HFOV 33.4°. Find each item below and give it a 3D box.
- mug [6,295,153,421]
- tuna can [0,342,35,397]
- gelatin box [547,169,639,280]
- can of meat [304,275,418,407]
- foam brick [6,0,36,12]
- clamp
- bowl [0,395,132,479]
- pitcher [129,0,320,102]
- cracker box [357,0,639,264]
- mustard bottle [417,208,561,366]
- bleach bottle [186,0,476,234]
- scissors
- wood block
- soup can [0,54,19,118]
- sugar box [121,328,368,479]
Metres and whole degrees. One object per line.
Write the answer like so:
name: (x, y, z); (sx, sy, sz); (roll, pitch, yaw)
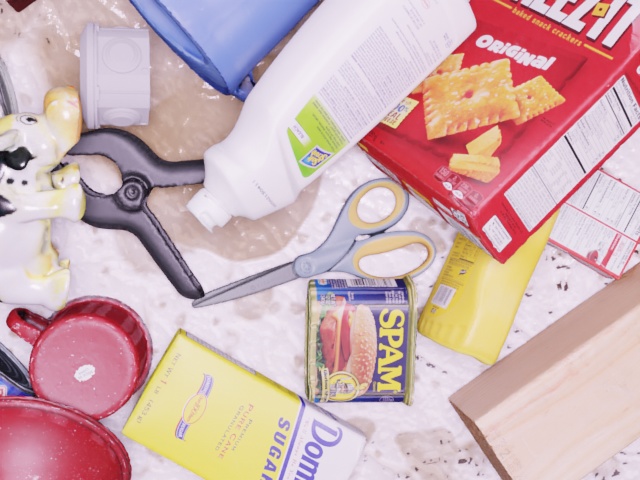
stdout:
mug: (-0.186, 0.086, 0.816); (0.117, 0.081, 0.093); (33, 89, -6)
tuna can: (-0.255, 0.098, 0.808); (0.086, 0.086, 0.033); (45, 86, -6)
gelatin box: (0.223, -0.019, 0.880); (0.089, 0.030, 0.073); (28, 89, -7)
can of meat: (0.031, 0.080, 0.845); (0.084, 0.057, 0.102); (0, 105, -4)
foam brick: (-0.219, -0.220, 0.814); (0.078, 0.053, 0.051); (-35, 95, -4)
clamp: (-0.135, -0.044, 0.837); (0.171, 0.039, 0.120); (33, 89, -6)
bowl: (-0.222, 0.188, 0.788); (0.162, 0.055, 0.162); (-1, 130, -2)
pitcher: (-0.024, -0.226, 0.802); (0.243, 0.149, 0.145); (-43, 64, -6)
cracker box: (0.147, -0.110, 0.800); (0.213, 0.164, 0.072); (-45, 135, -2)
mustard bottle: (0.142, -0.002, 0.838); (0.058, 0.096, 0.191); (23, 90, -15)
bleach bottle: (-0.003, -0.107, 0.777); (0.251, 0.068, 0.102); (-44, 132, -4)
scissors: (-0.006, 0.001, 0.864); (0.201, 0.016, 0.096); (-3, 91, -6)
wood block: (0.219, 0.112, 0.855); (0.206, 0.091, 0.090); (-34, 96, -4)
soup can: (-0.285, -0.101, 0.805); (0.102, 0.068, 0.068); (-13, 94, -6)
sugar box: (-0.059, 0.154, 0.851); (0.176, 0.048, 0.093); (30, 89, -5)
